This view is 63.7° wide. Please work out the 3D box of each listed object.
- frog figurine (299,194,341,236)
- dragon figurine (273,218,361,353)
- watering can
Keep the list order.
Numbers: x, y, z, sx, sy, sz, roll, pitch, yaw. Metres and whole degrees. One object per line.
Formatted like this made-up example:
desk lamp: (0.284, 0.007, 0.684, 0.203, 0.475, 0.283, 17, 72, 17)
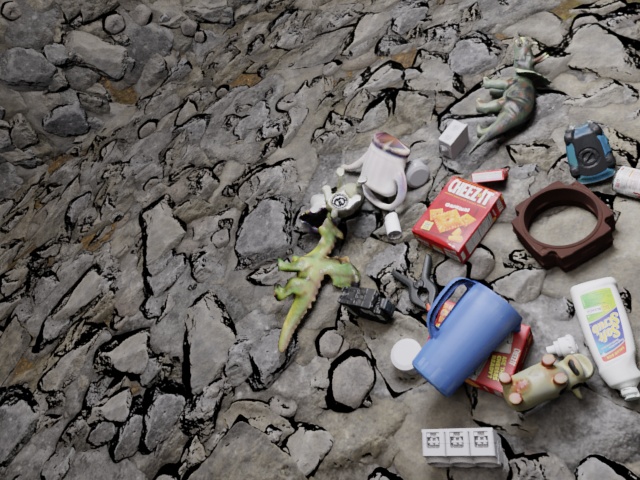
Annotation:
frog figurine: (0.005, -0.085, 1.687, 0.136, 0.122, 0.161, -38, 10, 14)
dragon figurine: (-0.001, 0.126, 1.524, 0.242, 0.120, 0.419, -7, 62, 17)
watering can: (0.175, -0.239, 1.637, 0.354, 0.104, 0.220, 49, 130, 47)
